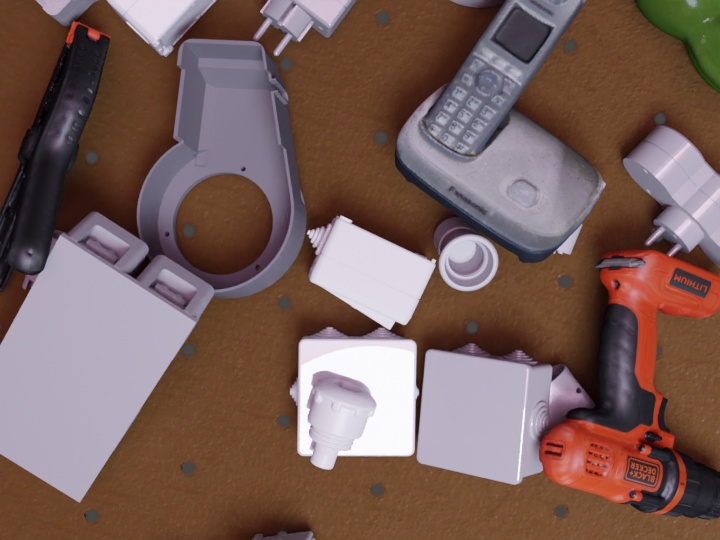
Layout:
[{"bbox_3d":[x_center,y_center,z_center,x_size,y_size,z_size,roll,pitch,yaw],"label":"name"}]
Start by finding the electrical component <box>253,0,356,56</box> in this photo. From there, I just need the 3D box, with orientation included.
[{"bbox_3d":[-0.049,-0.198,0.810,0.066,0.047,0.076,37,90,-5],"label":"electrical component"}]

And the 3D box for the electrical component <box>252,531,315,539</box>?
[{"bbox_3d":[-0.058,0.251,0.806,0.048,0.100,0.099,-10,93,9],"label":"electrical component"}]

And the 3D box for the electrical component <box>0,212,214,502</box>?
[{"bbox_3d":[-0.196,0.062,0.775,0.105,0.060,0.186,33,115,-5],"label":"electrical component"}]

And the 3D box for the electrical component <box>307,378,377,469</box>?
[{"bbox_3d":[-0.018,0.113,0.779,0.048,0.048,0.062,18,98,-5],"label":"electrical component"}]

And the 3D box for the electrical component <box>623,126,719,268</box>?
[{"bbox_3d":[0.254,-0.038,0.836,0.074,0.052,0.138,-45,94,-1],"label":"electrical component"}]

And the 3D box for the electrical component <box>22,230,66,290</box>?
[{"bbox_3d":[-0.230,-0.004,0.812,0.040,0.040,0.046,23,97,-5],"label":"electrical component"}]

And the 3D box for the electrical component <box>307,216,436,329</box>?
[{"bbox_3d":[0.000,0.000,0.816,0.096,0.062,0.061,25,91,-5],"label":"electrical component"}]

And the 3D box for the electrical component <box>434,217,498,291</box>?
[{"bbox_3d":[0.077,-0.016,0.818,0.044,0.065,0.044,-2,110,-4],"label":"electrical component"}]

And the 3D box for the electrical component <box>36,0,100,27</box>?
[{"bbox_3d":[-0.207,-0.230,0.793,0.050,0.056,0.089,44,90,-5],"label":"electrical component"}]

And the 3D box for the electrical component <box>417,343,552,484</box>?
[{"bbox_3d":[0.096,0.108,0.815,0.100,0.048,0.099,6,93,35],"label":"electrical component"}]

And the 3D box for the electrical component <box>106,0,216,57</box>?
[{"bbox_3d":[-0.138,-0.216,0.796,0.061,0.062,0.096,43,89,-5],"label":"electrical component"}]

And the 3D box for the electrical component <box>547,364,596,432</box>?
[{"bbox_3d":[0.149,0.127,0.841,0.079,0.043,0.077,-35,95,-2],"label":"electrical component"}]

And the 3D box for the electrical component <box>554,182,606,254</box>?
[{"bbox_3d":[0.158,-0.045,0.836,0.044,0.044,0.065,21,96,-5],"label":"electrical component"}]

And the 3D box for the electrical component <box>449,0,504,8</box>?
[{"bbox_3d":[0.096,-0.258,0.811,0.108,0.060,0.108,0,92,-4],"label":"electrical component"}]

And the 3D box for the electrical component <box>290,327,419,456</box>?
[{"bbox_3d":[-0.004,0.094,0.827,0.100,0.048,0.099,1,93,-4],"label":"electrical component"}]
